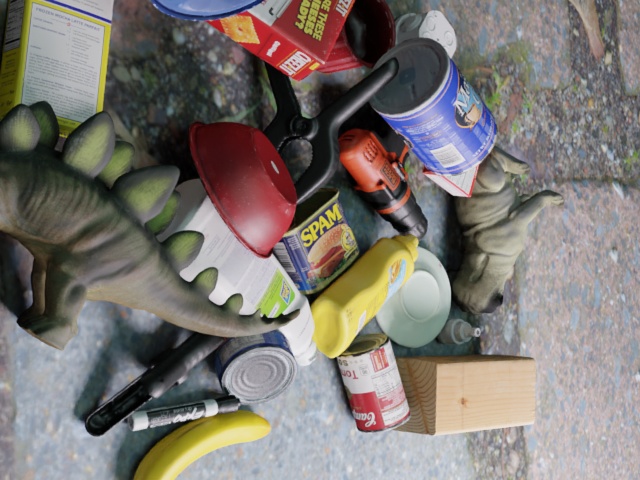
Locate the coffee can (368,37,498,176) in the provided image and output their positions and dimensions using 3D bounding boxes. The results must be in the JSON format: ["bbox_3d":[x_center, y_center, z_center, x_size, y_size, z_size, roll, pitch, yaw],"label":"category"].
[{"bbox_3d":[0.131,-0.152,1.234,0.140,0.103,0.102,41,61,-47],"label":"coffee can"}]

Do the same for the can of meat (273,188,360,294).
[{"bbox_3d":[-0.008,0.002,1.220,0.101,0.058,0.084,-41,118,-37],"label":"can of meat"}]

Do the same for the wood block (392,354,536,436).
[{"bbox_3d":[0.181,0.195,1.370,0.205,0.090,0.091,5,86,-44],"label":"wood block"}]

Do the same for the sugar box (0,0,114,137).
[{"bbox_3d":[-0.247,-0.191,1.006,0.093,0.048,0.176,13,75,-43],"label":"sugar box"}]

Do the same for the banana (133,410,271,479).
[{"bbox_3d":[-0.128,0.219,1.110,0.197,0.037,0.069,-32,128,-39],"label":"banana"}]

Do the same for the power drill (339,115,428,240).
[{"bbox_3d":[0.109,-0.116,1.339,0.184,0.057,0.187,51,54,-37],"label":"power drill"}]

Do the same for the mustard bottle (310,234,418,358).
[{"bbox_3d":[0.061,0.051,1.266,0.191,0.058,0.096,-43,154,-38],"label":"mustard bottle"}]

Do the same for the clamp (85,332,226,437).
[{"bbox_3d":[-0.158,0.134,1.057,0.039,0.120,0.171,59,30,-2],"label":"clamp"}]

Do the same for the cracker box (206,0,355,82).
[{"bbox_3d":[-0.066,-0.295,1.129,0.213,0.072,0.164,32,66,-18],"label":"cracker box"}]

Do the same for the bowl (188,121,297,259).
[{"bbox_3d":[-0.070,-0.063,1.104,0.162,0.055,0.162,57,14,-23],"label":"bowl"}]

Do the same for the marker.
[{"bbox_3d":[-0.137,0.176,1.092,0.120,0.020,0.020,-6,92,-30],"label":"marker"}]

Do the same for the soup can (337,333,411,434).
[{"bbox_3d":[0.063,0.170,1.272,0.068,0.069,0.102,-27,105,-42],"label":"soup can"}]

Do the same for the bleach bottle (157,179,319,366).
[{"bbox_3d":[-0.082,0.053,1.143,0.250,0.068,0.102,53,54,-31],"label":"bleach bottle"}]

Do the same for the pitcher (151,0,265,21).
[{"bbox_3d":[-0.109,-0.340,1.003,0.149,0.145,0.243,18,52,-55],"label":"pitcher"}]

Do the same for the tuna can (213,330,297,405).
[{"bbox_3d":[-0.068,0.135,1.136,0.086,0.034,0.086,-10,129,-13],"label":"tuna can"}]

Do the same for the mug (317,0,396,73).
[{"bbox_3d":[0.034,-0.249,1.255,0.093,0.082,0.117,53,54,-29],"label":"mug"}]

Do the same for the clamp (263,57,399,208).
[{"bbox_3d":[-0.006,-0.127,1.185,0.036,0.165,0.210,18,81,-76],"label":"clamp"}]

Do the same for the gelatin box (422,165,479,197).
[{"bbox_3d":[0.168,-0.103,1.344,0.089,0.030,0.073,27,76,-51],"label":"gelatin box"}]
